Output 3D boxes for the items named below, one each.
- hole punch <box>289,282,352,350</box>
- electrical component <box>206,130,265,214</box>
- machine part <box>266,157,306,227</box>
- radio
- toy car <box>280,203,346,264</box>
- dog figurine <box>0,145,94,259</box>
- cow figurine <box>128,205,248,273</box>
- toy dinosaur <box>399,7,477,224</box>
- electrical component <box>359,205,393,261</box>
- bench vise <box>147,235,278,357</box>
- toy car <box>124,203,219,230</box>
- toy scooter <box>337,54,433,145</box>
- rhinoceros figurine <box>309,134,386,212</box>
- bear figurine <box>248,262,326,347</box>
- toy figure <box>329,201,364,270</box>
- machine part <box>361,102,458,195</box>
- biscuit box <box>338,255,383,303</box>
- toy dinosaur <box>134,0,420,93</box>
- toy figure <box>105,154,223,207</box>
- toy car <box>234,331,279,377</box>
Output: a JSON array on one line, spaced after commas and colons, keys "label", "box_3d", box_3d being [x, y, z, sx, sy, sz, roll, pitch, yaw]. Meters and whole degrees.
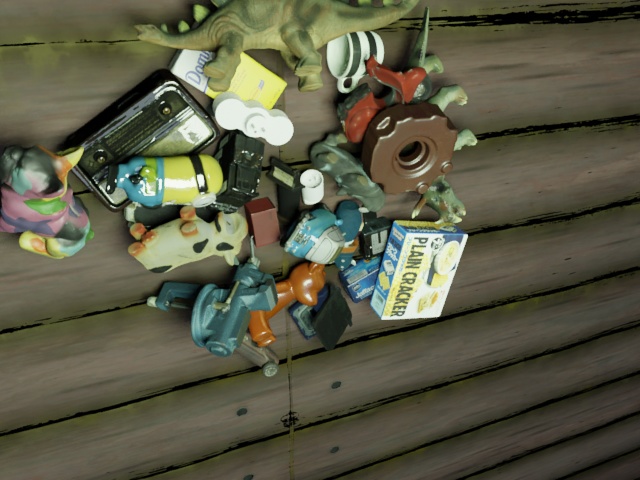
[{"label": "hole punch", "box_3d": [0.004, 0.170, 1.219, 0.116, 0.092, 0.142, -50, 129, -30]}, {"label": "electrical component", "box_3d": [-0.149, -0.123, 0.941, 0.058, 0.115, 0.134, 16, 68, -32]}, {"label": "machine part", "box_3d": [-0.065, -0.090, 1.041, 0.039, 0.084, 0.138, -40, 143, -37]}, {"label": "radio", "box_3d": [-0.295, -0.165, 0.887, 0.229, 0.073, 0.131, -37, 128, -1]}, {"label": "toy car", "box_3d": [-0.002, -0.003, 1.056, 0.103, 0.161, 0.109, 38, 104, 10]}, {"label": "dog figurine", "box_3d": [-0.401, -0.061, 0.811, 0.219, 0.108, 0.191, -17, 138, 40]}, {"label": "cow figurine", "box_3d": [-0.220, 0.005, 0.944, 0.195, 0.086, 0.127, -19, 141, 0]}, {"label": "toy dinosaur", "box_3d": [0.188, -0.220, 1.054, 0.192, 0.131, 0.404, -31, 120, -5]}, {"label": "electrical component", "box_3d": [0.121, -0.021, 1.174, 0.075, 0.048, 0.119, -15, 125, -16]}, {"label": "bench vise", "box_3d": [-0.210, 0.111, 1.029, 0.241, 0.223, 0.128, 5, 149, 13]}, {"label": "toy car", "box_3d": [-0.253, -0.050, 0.986, 0.202, 0.056, 0.073, 0, 125, -23]}, {"label": "toy scooter", "box_3d": [0.096, -0.251, 0.940, 0.184, 0.075, 0.135, -37, 138, 24]}, {"label": "rhinoceros figurine", "box_3d": [0.059, -0.123, 1.051, 0.190, 0.112, 0.073, 37, 58, -23]}, {"label": "bear figurine", "box_3d": [-0.064, 0.128, 1.134, 0.196, 0.132, 0.120, -19, 161, -8]}, {"label": "toy figure", "box_3d": [0.056, -0.007, 1.146, 0.058, 0.064, 0.154, -38, 142, -47]}, {"label": "machine part", "box_3d": [0.160, -0.160, 0.961, 0.179, 0.056, 0.179, -10, 132, -11]}, {"label": "biscuit box", "box_3d": [0.144, 0.063, 1.224, 0.203, 0.059, 0.062, -29, 126, -6]}, {"label": "toy dinosaur", "box_3d": [-0.043, -0.338, 0.834, 0.471, 0.105, 0.198, -6, 87, -17]}, {"label": "toy figure", "box_3d": [-0.245, -0.098, 0.858, 0.180, 0.082, 0.089, 3, 120, -24]}, {"label": "toy car", "box_3d": [-0.161, 0.225, 1.164, 0.053, 0.089, 0.202, -42, 125, 6]}]
